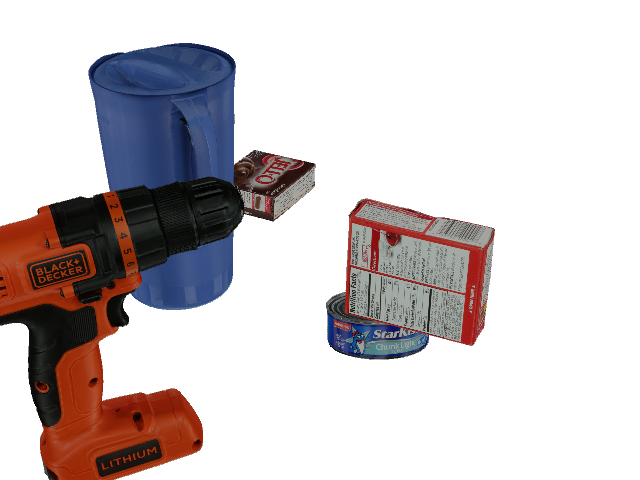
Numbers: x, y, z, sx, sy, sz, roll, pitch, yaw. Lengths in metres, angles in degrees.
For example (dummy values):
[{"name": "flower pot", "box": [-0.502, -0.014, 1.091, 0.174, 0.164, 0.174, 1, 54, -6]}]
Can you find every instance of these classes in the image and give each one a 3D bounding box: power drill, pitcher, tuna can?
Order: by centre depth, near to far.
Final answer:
[{"name": "power drill", "box": [-0.127, 0.057, 0.675, 0.184, 0.188, 0.057, -15, 29, -12]}, {"name": "tuna can", "box": [0.047, 0.068, 0.879, 0.086, 0.034, 0.086, -1, 15, 0]}, {"name": "pitcher", "box": [-0.138, -0.054, 1.016, 0.145, 0.243, 0.149, 8, 31, 15]}]

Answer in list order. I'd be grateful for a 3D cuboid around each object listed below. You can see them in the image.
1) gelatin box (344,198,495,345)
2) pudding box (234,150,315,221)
[{"name": "gelatin box", "box": [0.060, 0.019, 0.666, 0.089, 0.073, 0.030, 14, 34, 20]}, {"name": "pudding box", "box": [-0.070, -0.070, 1.327, 0.090, 0.039, 0.113, 13, 33, 23]}]
